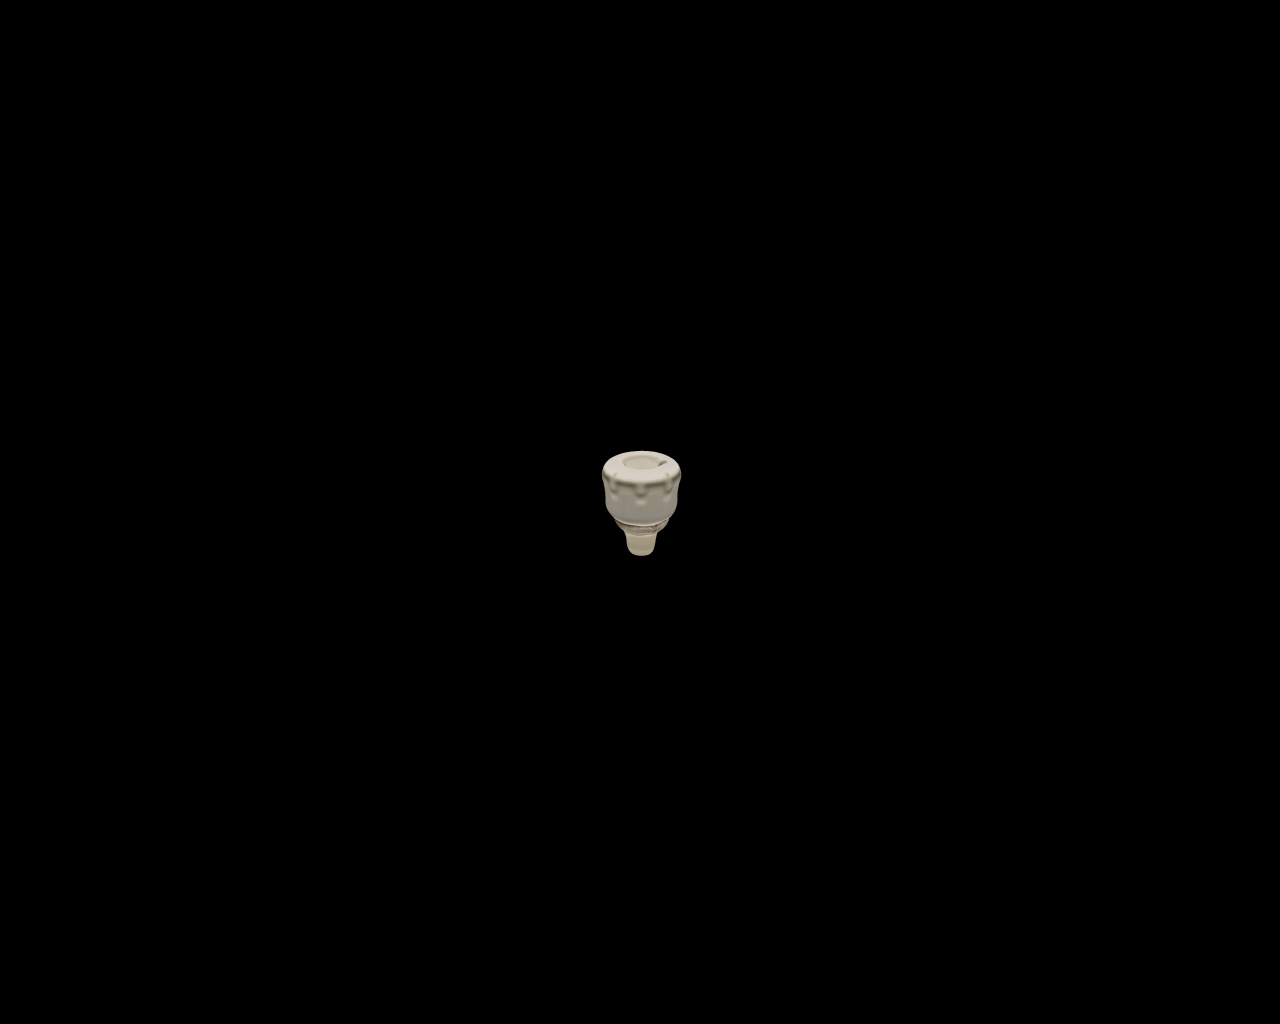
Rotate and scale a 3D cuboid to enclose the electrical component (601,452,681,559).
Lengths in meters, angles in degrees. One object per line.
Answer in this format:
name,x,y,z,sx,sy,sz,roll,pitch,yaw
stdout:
electrical component,0.001,-0.003,0.650,0.048,0.062,0.048,0,24,0
